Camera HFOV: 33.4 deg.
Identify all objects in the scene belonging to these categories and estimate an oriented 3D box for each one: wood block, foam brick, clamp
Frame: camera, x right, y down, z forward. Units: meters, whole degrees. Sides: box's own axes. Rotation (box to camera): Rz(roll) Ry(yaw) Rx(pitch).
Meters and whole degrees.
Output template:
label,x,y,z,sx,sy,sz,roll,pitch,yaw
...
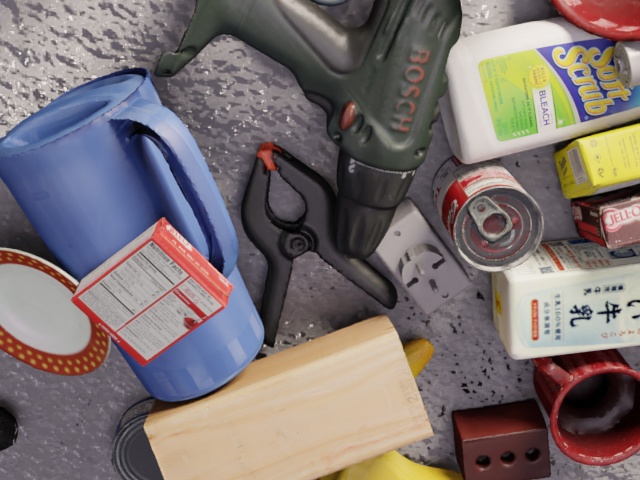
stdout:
label,x,y,z,sx,sy,sz,roll,pitch,yaw
wood block,-0.025,0.141,0.856,0.206,0.091,0.090,-20,96,1
foam brick,0.160,0.180,0.942,0.078,0.051,0.053,-9,111,-1
clamp,-0.006,0.001,0.870,0.120,0.039,0.171,-12,111,-2

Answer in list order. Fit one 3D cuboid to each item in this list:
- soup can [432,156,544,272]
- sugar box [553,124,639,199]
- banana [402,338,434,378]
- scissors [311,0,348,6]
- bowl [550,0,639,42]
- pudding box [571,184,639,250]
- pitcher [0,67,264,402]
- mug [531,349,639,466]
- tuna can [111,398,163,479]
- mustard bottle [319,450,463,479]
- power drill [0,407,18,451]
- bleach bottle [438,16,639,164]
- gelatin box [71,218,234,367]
label,x,y,z,sx,sy,sz,roll,pitch,yaw
soup can,0.128,-0.025,0.835,0.068,0.102,0.068,-1,111,-4
sugar box,0.280,-0.075,0.831,0.176,0.093,0.048,-16,89,0
banana,0.001,0.124,0.917,0.197,0.037,0.070,-3,113,-3
scissors,-0.052,-0.221,0.795,0.096,0.016,0.201,-40,108,9
bowl,0.238,-0.222,0.768,0.162,0.055,0.162,5,97,39
pudding box,0.266,-0.027,0.849,0.113,0.090,0.039,-12,97,0
pitcher,-0.130,0.001,0.809,0.145,0.149,0.243,-26,114,1
mug,0.222,0.125,0.910,0.117,0.081,0.093,34,104,-15
tuna can,-0.137,0.180,0.930,0.086,0.034,0.086,-1,111,-4
mustard bottle,0.093,0.248,0.959,0.191,0.058,0.096,23,107,-13
power drill,-0.326,0.084,0.868,0.184,0.057,0.188,13,108,-12
bleach bottle,0.217,-0.138,0.823,0.251,0.068,0.102,-16,108,-1
gelatin box,-0.117,0.037,0.747,0.089,0.030,0.073,-36,111,23
